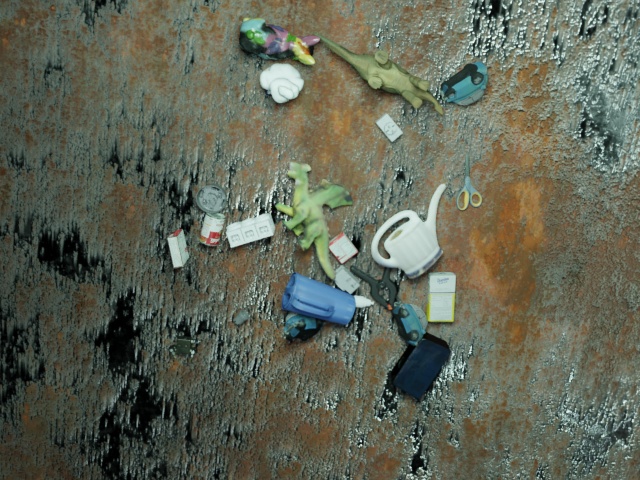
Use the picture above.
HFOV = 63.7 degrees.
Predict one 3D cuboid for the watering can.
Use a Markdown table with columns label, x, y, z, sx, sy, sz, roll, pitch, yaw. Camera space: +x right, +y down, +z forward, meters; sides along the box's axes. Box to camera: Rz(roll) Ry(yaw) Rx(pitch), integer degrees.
| label | x | y | z | sx | sy | sz | roll | pitch | yaw |
| --- | --- | --- | --- | --- | --- | --- | --- | --- | --- |
| watering can | 0.341 | -0.015 | 1.761 | 0.348 | 0.105 | 0.222 | -38 | 103 | -1 |

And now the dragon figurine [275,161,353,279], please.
| label | x | y | z | sx | sy | sz | roll | pitch | yaw |
| --- | --- | --- | --- | --- | --- | --- | --- | --- | --- |
| dragon figurine | 0.005 | -0.088 | 1.740 | 0.243 | 0.123 | 0.407 | -39 | 103 | 1 |

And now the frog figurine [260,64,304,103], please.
| label | x | y | z | sx | sy | sz | roll | pitch | yaw |
| --- | --- | --- | --- | --- | --- | --- | --- | --- | --- |
| frog figurine | -0.121 | -0.489 | 1.598 | 0.137 | 0.161 | 0.121 | 17 | 104 | -5 |
